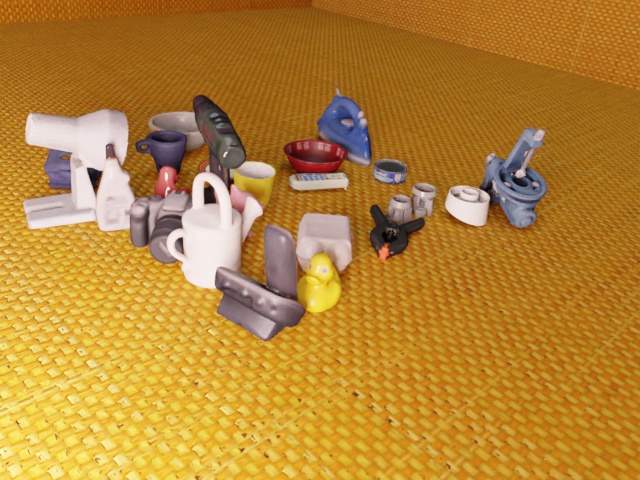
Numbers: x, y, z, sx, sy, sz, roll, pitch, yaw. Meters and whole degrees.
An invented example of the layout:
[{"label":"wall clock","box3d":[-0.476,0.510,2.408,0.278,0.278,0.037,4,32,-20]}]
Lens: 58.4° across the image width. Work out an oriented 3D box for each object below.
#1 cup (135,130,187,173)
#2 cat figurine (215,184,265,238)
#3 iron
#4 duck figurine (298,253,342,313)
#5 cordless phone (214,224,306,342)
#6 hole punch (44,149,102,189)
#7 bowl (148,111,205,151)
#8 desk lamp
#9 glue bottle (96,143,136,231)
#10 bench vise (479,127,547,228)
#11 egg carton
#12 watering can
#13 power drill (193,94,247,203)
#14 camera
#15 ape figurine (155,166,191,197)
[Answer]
[{"label":"cup","box3d":[-0.366,-0.195,1.329,0.118,0.095,0.091,-14,35,-30]},{"label":"cat figurine","box3d":[-0.166,-0.062,1.114,0.067,0.118,0.127,-22,40,-39]},{"label":"iron","box3d":[0.085,-0.316,1.569,0.119,0.141,0.257,-8,33,-22]},{"label":"duck figurine","box3d":[0.001,0.060,0.967,0.077,0.086,0.105,15,32,16]},{"label":"cordless phone","box3d":[-0.092,0.045,0.878,0.147,0.185,0.094,21,33,24]},{"label":"hole punch","box3d":[-0.538,-0.168,1.256,0.109,0.091,0.101,2,30,-6]},{"label":"bowl","box3d":[-0.357,-0.273,1.484,0.167,0.075,0.167,5,30,-2]},{"label":"desk lamp","box3d":[-0.473,-0.146,1.109,0.204,0.214,0.117,-13,35,-28]},{"label":"glue bottle","box3d":[-0.389,-0.101,1.087,0.078,0.173,0.037,-8,33,-22]},{"label":"bench vise","box3d":[0.428,-0.163,1.292,0.122,0.220,0.206,-13,35,-29]},{"label":"egg carton","box3d":[0.010,0.004,1.082,0.107,0.069,0.150,4,30,-2]},{"label":"watering can","box3d":[-0.178,-0.027,0.977,0.100,0.194,0.173,18,32,20]},{"label":"power drill","box3d":[-0.221,-0.176,1.210,0.076,0.208,0.228,-12,35,-27]},{"label":"camera","box3d":[-0.284,-0.026,1.048,0.143,0.101,0.136,4,30,-3]},{"label":"ape figurine","box3d":[-0.314,-0.112,1.198,0.077,0.092,0.076,23,35,27]}]
